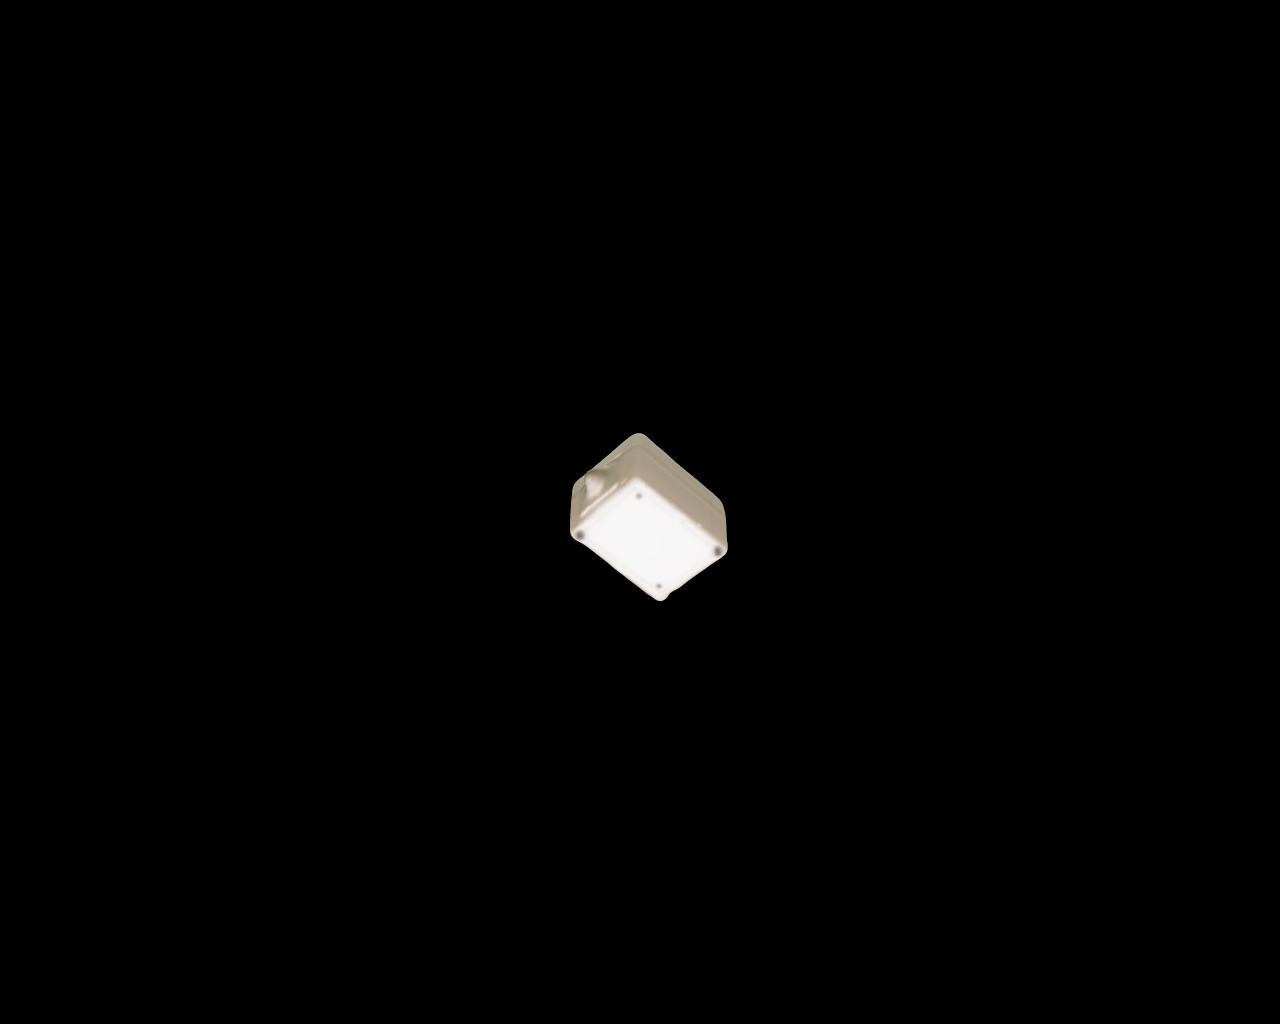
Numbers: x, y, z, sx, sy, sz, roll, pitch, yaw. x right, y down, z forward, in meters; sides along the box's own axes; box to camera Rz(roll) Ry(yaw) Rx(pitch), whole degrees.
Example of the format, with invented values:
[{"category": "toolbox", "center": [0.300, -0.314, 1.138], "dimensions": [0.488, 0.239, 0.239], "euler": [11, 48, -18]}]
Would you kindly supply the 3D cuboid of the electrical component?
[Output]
[{"category": "electrical component", "center": [0.001, -0.003, 0.650], "dimensions": [0.061, 0.061, 0.096], "euler": [-39, -62, 25]}]
